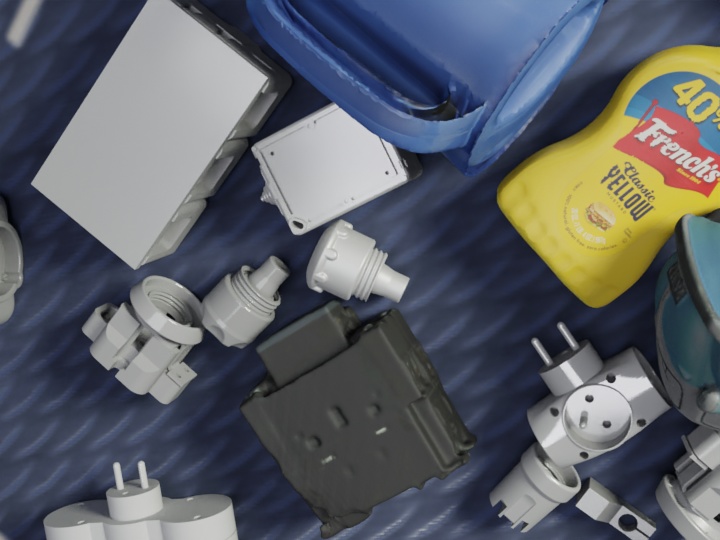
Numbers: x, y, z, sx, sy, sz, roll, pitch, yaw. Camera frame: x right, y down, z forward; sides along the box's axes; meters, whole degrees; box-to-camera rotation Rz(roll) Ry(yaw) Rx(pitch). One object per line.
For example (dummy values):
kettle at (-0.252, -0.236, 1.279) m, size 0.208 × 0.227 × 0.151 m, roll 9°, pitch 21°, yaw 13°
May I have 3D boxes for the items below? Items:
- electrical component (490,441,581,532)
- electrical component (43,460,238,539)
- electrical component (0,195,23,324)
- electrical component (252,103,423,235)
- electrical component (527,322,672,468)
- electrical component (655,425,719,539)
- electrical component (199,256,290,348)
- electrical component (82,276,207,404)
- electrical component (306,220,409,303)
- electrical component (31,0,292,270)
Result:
electrical component at (0.110, 0.138, 0.682) m, size 0.040 × 0.040 × 0.046 m, roll 42°, pitch 113°, yaw 4°
electrical component at (-0.154, 0.168, 0.745) m, size 0.138 × 0.052 × 0.073 m, roll -6°, pitch 98°, yaw 15°
electrical component at (-0.274, -0.006, 0.743) m, size 0.059 × 0.054 × 0.095 m, roll 1°, pitch 100°, yaw 14°
electrical component at (-0.017, -0.065, 0.666) m, size 0.096 × 0.061 × 0.061 m, roll -25°, pitch 93°, yaw 17°
electrical component at (0.136, 0.070, 0.660) m, size 0.077 × 0.044 × 0.079 m, roll -34°, pitch 90°, yaw 17°
electrical component at (0.216, 0.134, 0.644) m, size 0.078 × 0.058 × 0.057 m, roll 40°, pitch 109°, yaw -12°
electrical component at (-0.072, 0.018, 0.704) m, size 0.043 × 0.043 × 0.062 m, roll 45°, pitch 105°, yaw 3°
electrical component at (-0.138, 0.042, 0.717) m, size 0.078 × 0.058 × 0.057 m, roll 41°, pitch 110°, yaw 4°
electrical component at (0.000, 0.000, 0.683) m, size 0.062 × 0.048 × 0.048 m, roll 25°, pitch 105°, yaw 1°
electrical component at (-0.124, -0.089, 0.688) m, size 0.089 × 0.062 × 0.150 m, roll 39°, pitch 106°, yaw 5°
